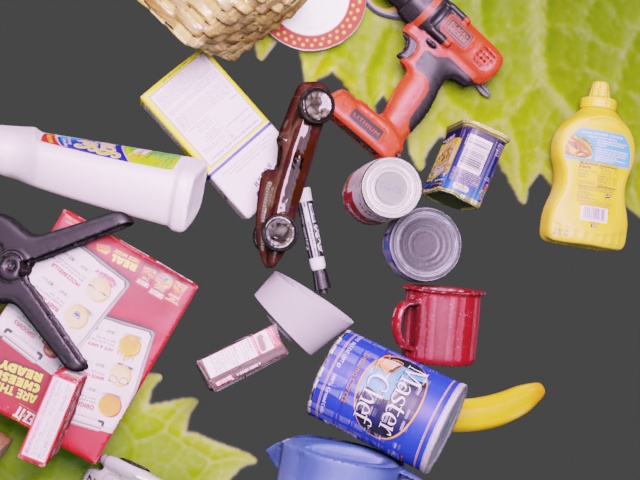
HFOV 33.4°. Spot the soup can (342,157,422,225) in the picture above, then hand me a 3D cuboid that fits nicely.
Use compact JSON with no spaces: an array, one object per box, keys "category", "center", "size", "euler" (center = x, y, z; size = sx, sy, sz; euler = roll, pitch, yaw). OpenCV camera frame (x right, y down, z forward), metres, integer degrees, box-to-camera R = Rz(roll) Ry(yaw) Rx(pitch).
[{"category":"soup can","center":[0.067,-0.053,1.165],"size":[0.068,0.102,0.068],"euler":[0,87,-10]}]

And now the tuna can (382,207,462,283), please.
[{"category":"tuna can","center":[0.115,0.005,1.204],"size":[0.086,0.034,0.086],"euler":[0,88,-8]}]

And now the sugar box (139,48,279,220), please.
[{"category":"sugar box","center":[-0.106,-0.116,1.172],"size":[0.093,0.048,0.176],"euler":[-41,97,-10]}]

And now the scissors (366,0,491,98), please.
[{"category":"scissors","center":[0.116,-0.240,1.225],"size":[0.096,0.016,0.202],"euler":[-23,91,-7]}]

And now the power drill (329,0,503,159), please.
[{"category":"power drill","center":[0.086,-0.196,1.186],"size":[0.184,0.057,0.187],"euler":[41,89,-7]}]

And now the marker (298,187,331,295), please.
[{"category":"marker","center":[-0.008,0.001,1.193],"size":[0.020,0.020,0.121],"euler":[-12,89,-9]}]

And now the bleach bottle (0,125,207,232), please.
[{"category":"bleach bottle","center":[-0.249,-0.074,1.110],"size":[0.251,0.102,0.068],"euler":[13,108,1]}]

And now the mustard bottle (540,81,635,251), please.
[{"category":"mustard bottle","center":[0.311,-0.087,1.226],"size":[0.096,0.058,0.191],"euler":[8,86,-8]}]

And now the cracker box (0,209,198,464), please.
[{"category":"cracker box","center":[-0.251,0.100,1.127],"size":[0.164,0.072,0.213],"euler":[30,85,-4]}]

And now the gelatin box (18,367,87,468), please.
[{"category":"gelatin box","center":[-0.261,0.173,1.049],"size":[0.030,0.073,0.089],"euler":[21,86,-4]}]

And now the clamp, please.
[{"category":"clamp","center":[-0.302,0.038,1.071],"size":[0.210,0.036,0.164],"euler":[9,82,6]}]

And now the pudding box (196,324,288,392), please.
[{"category":"pudding box","center":[-0.083,0.125,1.129],"size":[0.090,0.113,0.039],"euler":[-26,88,-10]}]

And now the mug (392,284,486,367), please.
[{"category":"mug","center":[0.124,0.093,1.168],"size":[0.117,0.093,0.081],"euler":[3,92,-42]}]

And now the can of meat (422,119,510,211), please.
[{"category":"can of meat","center":[0.159,-0.081,1.182],"size":[0.057,0.102,0.084],"euler":[24,86,-7]}]

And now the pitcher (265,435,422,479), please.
[{"category":"pitcher","center":[0.013,0.337,1.125],"size":[0.144,0.149,0.243],"euler":[11,89,-31]}]

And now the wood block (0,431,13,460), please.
[{"category":"wood block","center":[-0.413,0.273,1.084],"size":[0.090,0.091,0.206],"euler":[33,84,-5]}]

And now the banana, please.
[{"category":"banana","center":[0.157,0.183,1.201],"size":[0.197,0.037,0.069],"euler":[10,86,-8]}]

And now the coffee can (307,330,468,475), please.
[{"category":"coffee can","center":[0.071,0.170,1.129],"size":[0.140,0.102,0.103],"euler":[24,83,16]}]
